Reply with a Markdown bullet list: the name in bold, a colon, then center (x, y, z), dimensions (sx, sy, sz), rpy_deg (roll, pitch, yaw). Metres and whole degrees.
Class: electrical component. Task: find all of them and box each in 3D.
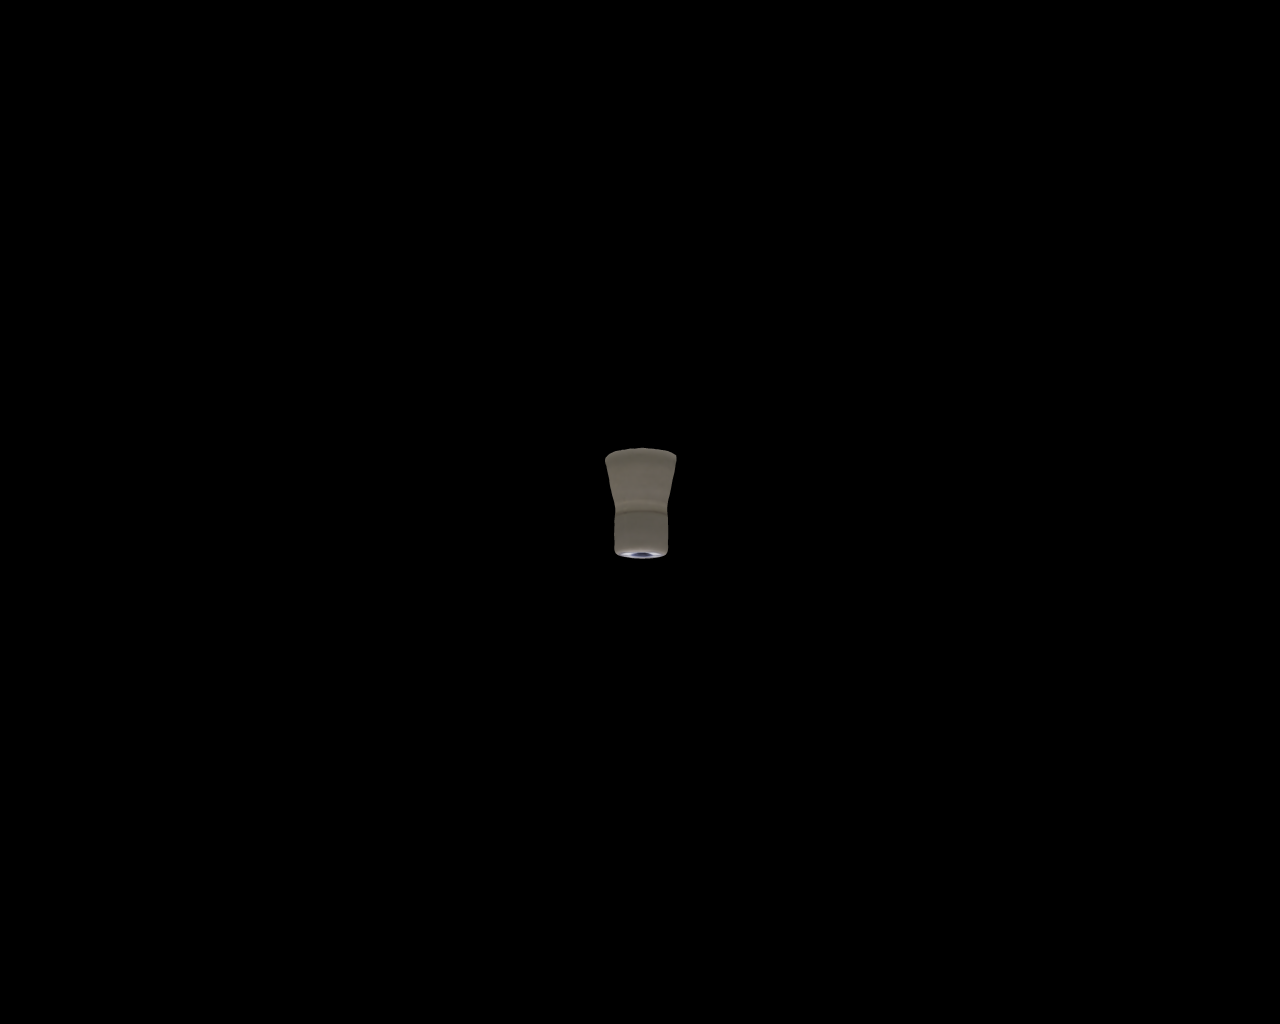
- **electrical component**: center (0.001, -0.003, 0.650), dimensions (0.044, 0.065, 0.044), rpy_deg (0, -11, 0)
